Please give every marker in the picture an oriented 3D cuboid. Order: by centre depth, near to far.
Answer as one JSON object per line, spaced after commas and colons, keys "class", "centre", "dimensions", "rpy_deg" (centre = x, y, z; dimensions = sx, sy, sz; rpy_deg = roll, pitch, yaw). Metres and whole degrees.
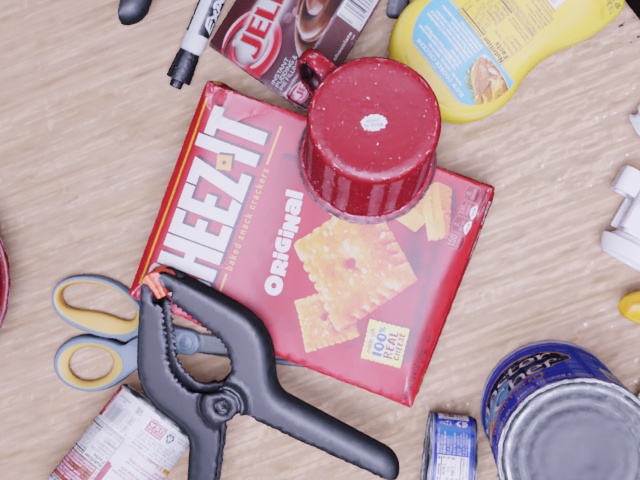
{"class": "marker", "centre": [-0.081, -0.166, 0.773], "dimensions": [0.020, 0.020, 0.121], "rpy_deg": [25, 96, 3]}

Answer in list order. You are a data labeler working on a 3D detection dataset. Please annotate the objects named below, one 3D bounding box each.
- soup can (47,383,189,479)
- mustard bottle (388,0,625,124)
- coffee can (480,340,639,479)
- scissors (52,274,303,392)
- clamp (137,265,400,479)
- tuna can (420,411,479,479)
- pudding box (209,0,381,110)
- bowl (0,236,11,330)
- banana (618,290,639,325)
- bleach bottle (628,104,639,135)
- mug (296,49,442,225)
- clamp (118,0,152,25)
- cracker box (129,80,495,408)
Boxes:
{"class": "soup can", "centre": [-0.146, 0.162, 0.763], "dimensions": [0.068, 0.068, 0.102], "rpy_deg": [37, 77, 2]}
{"class": "mustard bottle", "centre": [0.106, -0.137, 0.739], "dimensions": [0.192, 0.058, 0.096], "rpy_deg": [-38, 95, 6]}
{"class": "coffee can", "centre": [0.163, 0.129, 0.711], "dimensions": [0.103, 0.140, 0.103], "rpy_deg": [0, 94, 5]}
{"class": "scissors", "centre": [-0.113, 0.091, 0.795], "dimensions": [0.202, 0.016, 0.096], "rpy_deg": [24, 97, 3]}
{"class": "clamp", "centre": [-0.069, 0.117, 0.723], "dimensions": [0.164, 0.036, 0.210], "rpy_deg": [-35, 96, 9]}
{"class": "tuna can", "centre": [0.089, 0.164, 0.748], "dimensions": [0.034, 0.086, 0.086], "rpy_deg": [6, 94, 3]}
{"class": "pudding box", "centre": [-0.014, -0.158, 0.737], "dimensions": [0.090, 0.039, 0.113], "rpy_deg": [38, 97, 36]}
{"class": "bowl", "centre": [-0.298, 0.027, 0.787], "dimensions": [0.162, 0.055, 0.162], "rpy_deg": [0, 94, 5]}
{"class": "banana", "centre": [0.306, 0.037, 0.733], "dimensions": [0.198, 0.069, 0.037], "rpy_deg": [-13, 50, 11]}
{"class": "bleach bottle", "centre": [0.322, -0.133, 0.693], "dimensions": [0.251, 0.068, 0.102], "rpy_deg": [-34, 85, 26]}
{"class": "mug", "centre": [0.025, -0.073, 0.673], "dimensions": [0.093, 0.081, 0.117], "rpy_deg": [-34, 80, -8]}
{"class": "clamp", "centre": [-0.126, -0.251, 0.762], "dimensions": [0.120, 0.039, 0.171], "rpy_deg": [39, 89, 4]}
{"class": "cracker box", "centre": [-0.005, 0.001, 0.752], "dimensions": [0.214, 0.072, 0.164], "rpy_deg": [21, 95, 4]}
